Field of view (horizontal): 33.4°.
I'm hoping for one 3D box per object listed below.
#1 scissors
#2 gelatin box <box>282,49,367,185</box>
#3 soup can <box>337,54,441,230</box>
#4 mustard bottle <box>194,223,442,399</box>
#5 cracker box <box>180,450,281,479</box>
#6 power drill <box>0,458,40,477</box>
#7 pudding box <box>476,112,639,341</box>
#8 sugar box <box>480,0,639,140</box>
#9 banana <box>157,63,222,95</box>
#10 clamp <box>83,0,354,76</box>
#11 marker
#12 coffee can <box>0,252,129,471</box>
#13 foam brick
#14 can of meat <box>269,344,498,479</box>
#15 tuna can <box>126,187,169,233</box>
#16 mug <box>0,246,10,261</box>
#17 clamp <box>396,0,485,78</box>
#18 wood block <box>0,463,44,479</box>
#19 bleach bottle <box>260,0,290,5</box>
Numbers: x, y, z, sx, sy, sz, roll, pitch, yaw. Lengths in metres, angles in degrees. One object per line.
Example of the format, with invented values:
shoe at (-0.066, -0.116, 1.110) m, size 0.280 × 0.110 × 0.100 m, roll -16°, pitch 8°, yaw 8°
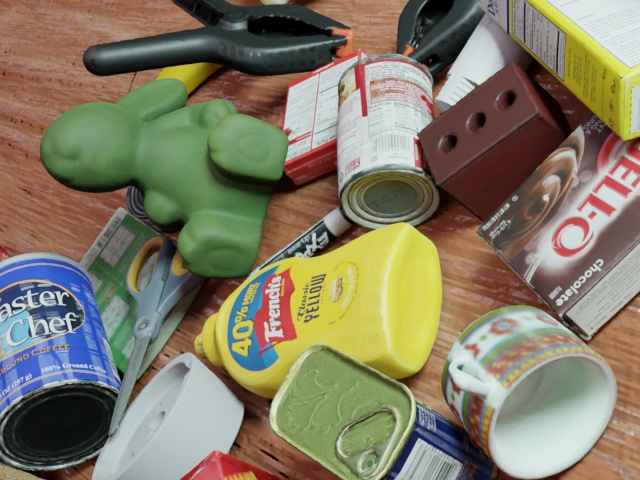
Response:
scissors at (-0.113, 0.055, 0.801) m, size 0.096 × 0.016 × 0.202 m, roll -27°, pitch 35°, yaw 13°
gelatin box at (0.008, -0.093, 0.814) m, size 0.073 × 0.030 × 0.089 m, roll -21°, pitch 49°, yaw 35°
soup can at (0.046, -0.066, 0.719) m, size 0.069 × 0.068 × 0.102 m, roll -27°, pitch 46°, yaw 32°
mustard bottle at (-0.013, 0.054, 0.701) m, size 0.192 × 0.058 × 0.096 m, roll -17°, pitch 52°, yaw 40°
cracker box at (-0.073, 0.254, 0.603) m, size 0.164 × 0.072 × 0.214 m, roll -42°, pitch 40°, yaw 17°
power drill at (-0.315, 0.142, 0.898) m, size 0.185 × 0.057 × 0.187 m, roll -21°, pitch 81°, yaw 36°
pudding box at (0.154, -0.014, 0.586) m, size 0.113 × 0.039 × 0.090 m, roll -48°, pitch 38°, yaw 9°
sugar box at (0.170, -0.127, 0.619) m, size 0.093 × 0.048 × 0.176 m, roll -16°, pitch 36°, yaw -10°
banana at (-0.095, -0.167, 0.974) m, size 0.198 × 0.037 × 0.069 m, roll -18°, pitch 50°, yaw 39°
clamp at (-0.076, -0.163, 0.870) m, size 0.210 × 0.036 × 0.164 m, roll 15°, pitch 41°, yaw 23°
marker at (-0.005, 0.001, 0.765) m, size 0.121 × 0.020 × 0.020 m, roll -37°, pitch 40°, yaw 22°
coffee can at (-0.215, 0.094, 0.837) m, size 0.103 × 0.102 × 0.140 m, roll -43°, pitch 47°, yaw 16°
foam brick at (0.110, -0.060, 0.658) m, size 0.078 × 0.051 × 0.053 m, roll -37°, pitch 41°, yaw 22°
can of meat at (0.036, 0.109, 0.585) m, size 0.102 × 0.083 × 0.057 m, roll 21°, pitch 79°, yaw 52°
tuna can at (-0.127, -0.050, 0.924) m, size 0.086 × 0.033 × 0.086 m, roll -27°, pitch 45°, yaw 31°
mug at (-0.295, 0.062, 0.970) m, size 0.082 × 0.093 × 0.117 m, roll -3°, pitch 88°, yaw 41°
clamp at (0.102, -0.190, 0.778) m, size 0.171 × 0.039 × 0.120 m, roll -51°, pitch 30°, yaw -6°
wood block at (-0.263, 0.276, 0.780) m, size 0.206 × 0.090 × 0.091 m, roll -55°, pitch 37°, yaw 1°
bleach bottle at (0.049, -0.277, 0.874) m, size 0.251 × 0.068 × 0.102 m, roll -15°, pitch 37°, yaw 39°
